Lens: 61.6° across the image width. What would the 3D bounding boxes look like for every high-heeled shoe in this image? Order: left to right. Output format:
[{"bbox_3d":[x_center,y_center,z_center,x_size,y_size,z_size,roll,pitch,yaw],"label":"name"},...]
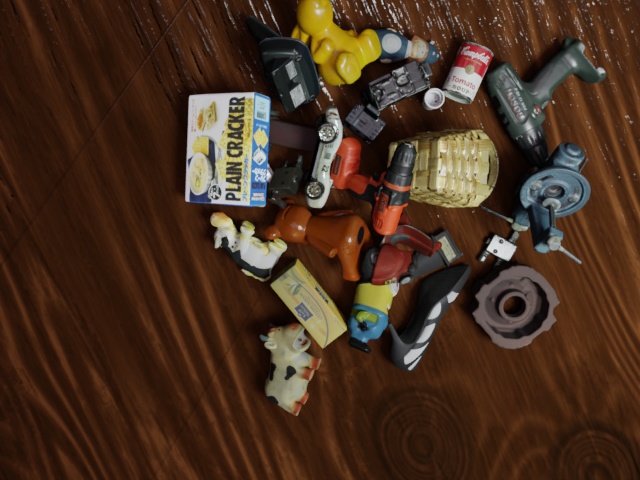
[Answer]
[{"bbox_3d":[0.242,0.169,1.132,0.249,0.086,0.145,-35,119,-7],"label":"high-heeled shoe"}]

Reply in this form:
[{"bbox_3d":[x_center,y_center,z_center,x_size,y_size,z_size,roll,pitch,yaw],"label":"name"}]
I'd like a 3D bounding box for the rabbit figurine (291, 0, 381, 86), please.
[{"bbox_3d":[0.014,-0.394,1.028,0.122,0.163,0.173,-48,126,-13],"label":"rabbit figurine"}]

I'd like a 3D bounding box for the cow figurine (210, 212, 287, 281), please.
[{"bbox_3d":[-0.162,0.012,1.113,0.167,0.068,0.098,29,104,-1],"label":"cow figurine"}]

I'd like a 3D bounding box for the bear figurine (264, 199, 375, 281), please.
[{"bbox_3d":[-0.003,-0.007,1.097,0.196,0.120,0.131,6,141,24],"label":"bear figurine"}]

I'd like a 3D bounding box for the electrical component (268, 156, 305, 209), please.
[{"bbox_3d":[-0.067,-0.116,1.082,0.078,0.045,0.102,-4,60,36],"label":"electrical component"}]

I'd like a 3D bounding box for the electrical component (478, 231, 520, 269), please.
[{"bbox_3d":[0.379,0.015,1.134,0.063,0.021,0.094,30,95,-3],"label":"electrical component"}]

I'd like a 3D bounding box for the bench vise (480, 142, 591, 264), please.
[{"bbox_3d":[0.420,-0.058,1.016,0.129,0.241,0.223,26,137,-9],"label":"bench vise"}]

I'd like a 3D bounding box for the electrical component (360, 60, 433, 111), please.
[{"bbox_3d":[0.153,-0.302,1.057,0.134,0.115,0.058,-26,99,-1],"label":"electrical component"}]

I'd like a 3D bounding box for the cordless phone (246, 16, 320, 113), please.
[{"bbox_3d":[-0.088,-0.354,1.067,0.089,0.146,0.184,-36,57,-8],"label":"cordless phone"}]

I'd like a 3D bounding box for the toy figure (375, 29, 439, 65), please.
[{"bbox_3d":[0.167,-0.382,1.079,0.154,0.058,0.064,9,125,-3],"label":"toy figure"}]

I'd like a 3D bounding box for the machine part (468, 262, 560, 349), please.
[{"bbox_3d":[0.401,0.133,1.119,0.179,0.056,0.179,0,103,0],"label":"machine part"}]

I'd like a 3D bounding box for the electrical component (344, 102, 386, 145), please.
[{"bbox_3d":[0.090,-0.232,1.061,0.075,0.119,0.047,37,94,-6],"label":"electrical component"}]

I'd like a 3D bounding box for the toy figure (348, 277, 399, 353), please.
[{"bbox_3d":[0.102,0.135,1.094,0.089,0.082,0.180,27,73,-11],"label":"toy figure"}]

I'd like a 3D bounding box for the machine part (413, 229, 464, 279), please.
[{"bbox_3d":[0.227,0.041,1.130,0.139,0.039,0.084,-35,103,1],"label":"machine part"}]

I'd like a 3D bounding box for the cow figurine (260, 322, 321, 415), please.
[{"bbox_3d":[-0.068,0.254,1.113,0.127,0.085,0.194,20,115,10],"label":"cow figurine"}]

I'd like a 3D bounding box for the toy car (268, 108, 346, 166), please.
[{"bbox_3d":[-0.044,-0.212,1.096,0.202,0.053,0.089,11,112,-2],"label":"toy car"}]

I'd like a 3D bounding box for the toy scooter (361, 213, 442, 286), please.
[{"bbox_3d":[0.166,0.024,1.069,0.135,0.075,0.184,19,56,11],"label":"toy scooter"}]

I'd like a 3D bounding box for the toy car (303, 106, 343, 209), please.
[{"bbox_3d":[0.007,-0.160,1.044,0.056,0.074,0.201,10,116,-9],"label":"toy car"}]

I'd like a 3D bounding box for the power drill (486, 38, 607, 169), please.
[{"bbox_3d":[0.461,-0.284,1.083,0.207,0.086,0.232,-37,92,11],"label":"power drill"}]

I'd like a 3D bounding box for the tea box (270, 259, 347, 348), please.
[{"bbox_3d":[-0.022,0.127,1.108,0.068,0.098,0.169,-38,96,4],"label":"tea box"}]
